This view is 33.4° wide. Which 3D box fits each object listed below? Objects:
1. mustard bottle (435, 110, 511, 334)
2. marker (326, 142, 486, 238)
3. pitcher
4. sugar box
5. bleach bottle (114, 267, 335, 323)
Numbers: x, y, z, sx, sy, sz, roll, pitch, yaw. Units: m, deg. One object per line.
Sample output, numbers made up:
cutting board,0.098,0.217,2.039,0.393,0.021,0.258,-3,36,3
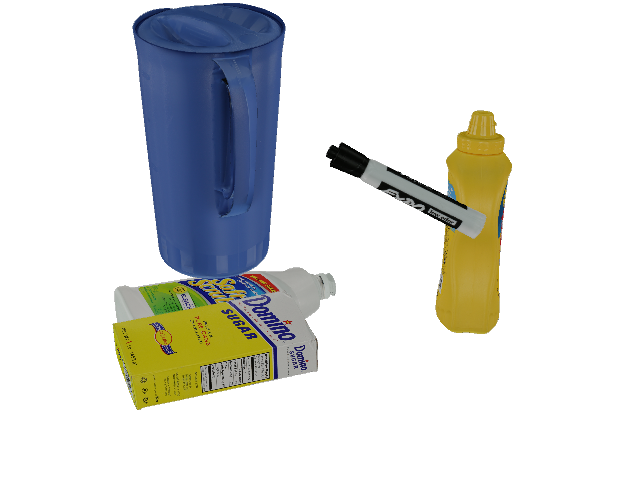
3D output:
mustard bottle,0.137,-0.020,0.952,0.058,0.192,0.096,3,19,6
marker,0.059,-0.036,0.747,0.121,0.020,0.020,27,-4,-7
pitcher,-0.097,-0.085,0.980,0.145,0.243,0.149,13,33,19
sugar box,-0.099,0.100,1.005,0.176,0.048,0.093,-13,33,-16
bleach bottle,-0.105,0.074,1.242,0.250,0.068,0.103,-13,35,-21
